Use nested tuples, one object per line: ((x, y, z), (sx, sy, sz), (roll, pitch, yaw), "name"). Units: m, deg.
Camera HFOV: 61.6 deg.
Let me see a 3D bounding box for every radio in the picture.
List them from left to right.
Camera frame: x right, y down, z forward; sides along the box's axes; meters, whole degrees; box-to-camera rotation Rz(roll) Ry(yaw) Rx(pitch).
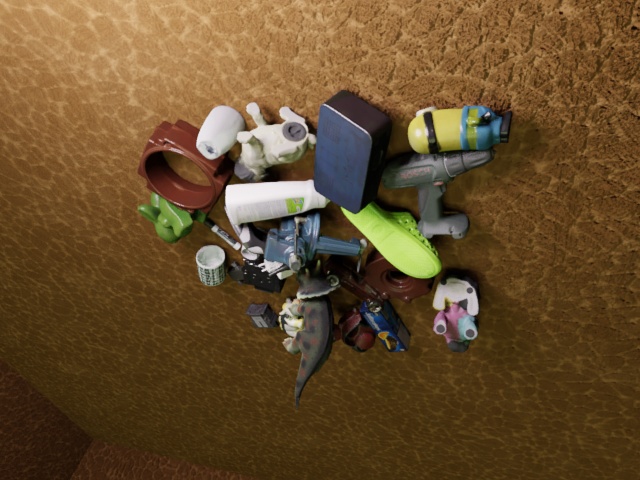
((0.060, -0.167, 1.072), (0.131, 0.073, 0.229), (34, 146, 22), "radio")

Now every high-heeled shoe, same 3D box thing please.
((-0.117, -0.017, 1.328), (0.145, 0.086, 0.248), (-33, 110, 0), "high-heeled shoe")

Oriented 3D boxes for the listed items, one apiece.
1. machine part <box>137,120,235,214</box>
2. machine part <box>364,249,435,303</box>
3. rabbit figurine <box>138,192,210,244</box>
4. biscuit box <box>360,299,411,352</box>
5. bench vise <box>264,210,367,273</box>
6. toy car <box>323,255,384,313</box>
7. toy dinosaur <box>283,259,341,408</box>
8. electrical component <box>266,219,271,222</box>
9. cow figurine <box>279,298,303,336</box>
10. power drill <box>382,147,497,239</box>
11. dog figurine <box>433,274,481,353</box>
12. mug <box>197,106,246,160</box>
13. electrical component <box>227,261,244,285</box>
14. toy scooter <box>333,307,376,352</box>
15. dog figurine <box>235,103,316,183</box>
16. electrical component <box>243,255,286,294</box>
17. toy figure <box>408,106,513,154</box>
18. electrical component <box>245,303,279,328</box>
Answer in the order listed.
((-0.316, -0.166, 1.267), (0.201, 0.087, 0.201), (32, 140, -10), "machine part")
((0.197, 0.083, 1.336), (0.179, 0.056, 0.179), (12, 138, 11), "machine part")
((-0.392, -0.054, 1.397), (0.159, 0.121, 0.170), (36, 136, -6), "rabbit figurine")
((0.185, 0.234, 1.506), (0.063, 0.059, 0.202), (-11, 130, 33), "biscuit box")
((-0.005, 0.006, 1.246), (0.241, 0.224, 0.128), (9, 108, -9), "bench vise")
((0.094, 0.112, 1.387), (0.202, 0.089, 0.053), (34, 118, -16), "toy car")
((-0.015, 0.237, 1.422), (0.131, 0.404, 0.192), (3, 165, -17), "toy dinosaur")
((-0.165, -0.086, 1.323), (0.102, 0.045, 0.078), (22, 169, 4), "electrical component")
((-0.084, 0.227, 1.619), (0.098, 0.068, 0.167), (14, 139, 20), "cow figurine")
((0.251, -0.097, 1.093), (0.232, 0.086, 0.207), (-1, 139, 28), "power drill")
((0.351, 0.188, 1.357), (0.109, 0.191, 0.219), (1, 170, 19), "dog figurine")
((-0.226, -0.220, 1.147), (0.110, 0.107, 0.080), (-14, 127, 32), "mug")
((-0.241, 0.098, 1.576), (0.063, 0.021, 0.093), (-9, 132, 33), "electrical component")
((0.103, 0.252, 1.542), (0.184, 0.075, 0.135), (19, 118, -31), "toy scooter")
((-0.098, -0.183, 1.155), (0.172, 0.121, 0.190), (22, 155, 5), "dog figurine")
((-0.154, 0.093, 1.505), (0.115, 0.058, 0.134), (15, 139, 12), "electrical component")
((0.250, -0.199, 0.971), (0.180, 0.089, 0.082), (6, 132, 22), "toy figure")
((-0.176, 0.251, 1.699), (0.075, 0.048, 0.119), (-2, 133, 27), "electrical component")
